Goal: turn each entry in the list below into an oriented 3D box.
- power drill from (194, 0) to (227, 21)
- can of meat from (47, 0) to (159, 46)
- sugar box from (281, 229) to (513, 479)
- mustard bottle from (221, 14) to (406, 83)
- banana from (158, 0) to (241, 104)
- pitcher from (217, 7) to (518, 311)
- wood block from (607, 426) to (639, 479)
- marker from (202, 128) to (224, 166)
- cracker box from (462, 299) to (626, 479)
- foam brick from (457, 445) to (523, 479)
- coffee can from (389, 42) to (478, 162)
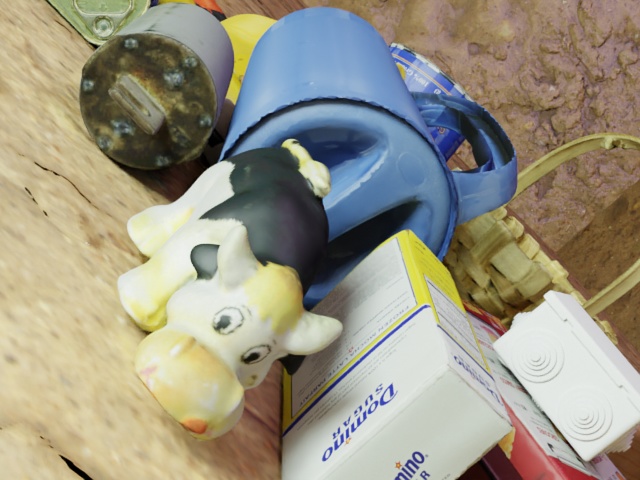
[{"bbox_3d":[-0.123,-0.216,0.986,0.188,0.057,0.184,55,10,24],"label":"power drill"},{"bbox_3d":[-0.162,-0.188,0.748,0.102,0.057,0.084,45,9,-11],"label":"can of meat"},{"bbox_3d":[0.028,0.063,0.492,0.048,0.093,0.176,43,13,-16],"label":"sugar box"},{"bbox_3d":[-0.007,-0.132,0.847,0.192,0.058,0.096,10,-56,46],"label":"mustard bottle"},{"bbox_3d":[-0.099,-0.153,0.838,0.197,0.037,0.070,61,-3,-25],"label":"banana"},{"bbox_3d":[0.014,-0.064,0.663,0.149,0.145,0.243,34,21,-17],"label":"pitcher"},{"bbox_3d":[0.220,0.163,0.860,0.205,0.090,0.091,31,19,-54],"label":"wood block"},{"bbox_3d":[-0.096,-0.093,0.755,0.121,0.020,0.020,52,13,24],"label":"marker"},{"bbox_3d":[0.115,0.128,0.644,0.214,0.072,0.164,55,15,31],"label":"cracker box"},{"bbox_3d":[0.060,0.112,0.547,0.078,0.051,0.053,54,12,31],"label":"foam brick"},{"bbox_3d":[0.055,-0.081,0.904,0.103,0.140,0.103,39,-1,0],"label":"coffee can"}]
